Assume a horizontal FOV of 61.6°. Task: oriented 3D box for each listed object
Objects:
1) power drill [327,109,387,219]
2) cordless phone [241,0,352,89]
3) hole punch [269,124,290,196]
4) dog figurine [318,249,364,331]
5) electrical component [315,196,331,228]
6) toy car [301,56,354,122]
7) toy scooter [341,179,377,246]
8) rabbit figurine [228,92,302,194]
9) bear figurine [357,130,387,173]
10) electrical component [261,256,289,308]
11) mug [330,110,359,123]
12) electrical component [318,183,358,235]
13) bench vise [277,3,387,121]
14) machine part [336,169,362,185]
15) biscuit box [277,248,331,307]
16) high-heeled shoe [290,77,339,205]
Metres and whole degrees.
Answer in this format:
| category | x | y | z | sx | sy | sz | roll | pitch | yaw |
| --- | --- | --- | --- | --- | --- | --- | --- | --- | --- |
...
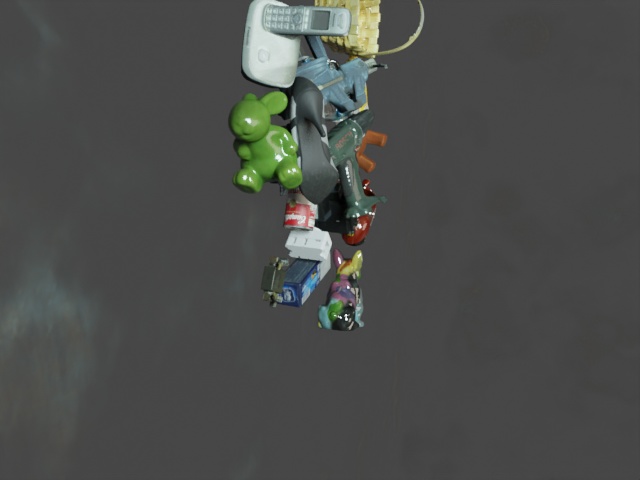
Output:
| category | x | y | z | sx | sy | sz | roll | pitch | yaw |
| --- | --- | --- | --- | --- | --- | --- | --- | --- | --- |
| power drill | 0.082 | -0.166 | 1.207 | 0.232 | 0.086 | 0.207 | -37 | 119 | -39 |
| cordless phone | -0.039 | -0.336 | 0.931 | 0.088 | 0.184 | 0.146 | 14 | 82 | -75 |
| hole punch | -0.063 | -0.172 | 1.083 | 0.116 | 0.092 | 0.142 | -15 | 122 | -45 |
| dog figurine | 0.063 | 0.134 | 1.493 | 0.191 | 0.109 | 0.219 | 6 | 86 | -68 |
| electrical component | -0.013 | -0.067 | 1.250 | 0.048 | 0.075 | 0.119 | -49 | 136 | -58 |
| toy car | 0.002 | -0.317 | 1.181 | 0.103 | 0.109 | 0.161 | -55 | 141 | -24 |
| toy scooter | 0.107 | -0.081 | 1.410 | 0.135 | 0.075 | 0.184 | 86 | 25 | -54 |
| rabbit figurine | -0.095 | -0.181 | 0.911 | 0.170 | 0.121 | 0.159 | 64 | 30 | -62 |
| bear figurine | 0.086 | -0.237 | 1.402 | 0.120 | 0.132 | 0.196 | -66 | 173 | 21 |
| electrical component | -0.092 | 0.087 | 1.120 | 0.078 | 0.045 | 0.102 | 45 | 54 | -64 |
| mug | 0.053 | -0.362 | 1.355 | 0.109 | 0.081 | 0.107 | 16 | 70 | -66 |
| electrical component | 0.029 | -0.079 | 1.304 | 0.058 | 0.115 | 0.134 | -71 | 156 | -43 |
| bench vise | -0.009 | -0.348 | 1.038 | 0.129 | 0.224 | 0.240 | -94 | 160 | -78 |
| machine part | 0.074 | -0.118 | 1.510 | 0.179 | 0.056 | 0.179 | 7 | 90 | -72 |
| biscuit box | -0.036 | 0.080 | 1.250 | 0.203 | 0.063 | 0.059 | -48 | 140 | -59 |
| high-heeled shoe | -0.025 | -0.184 | 1.029 | 0.248 | 0.086 | 0.145 | 99 | -30 | -56 |
